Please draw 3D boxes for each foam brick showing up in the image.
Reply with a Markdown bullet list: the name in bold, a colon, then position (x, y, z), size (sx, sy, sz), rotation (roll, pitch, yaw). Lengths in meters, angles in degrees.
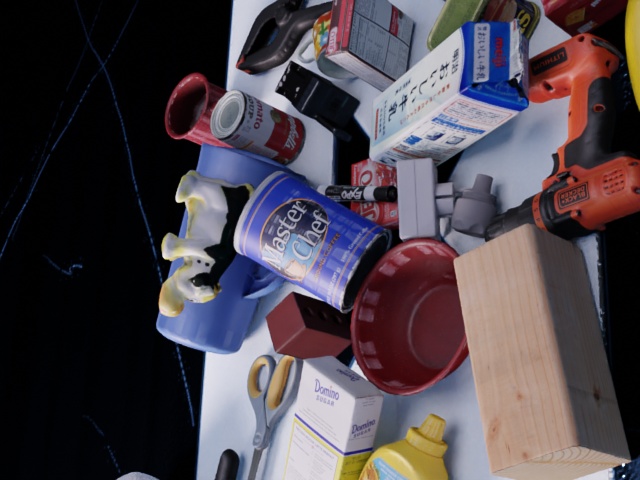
- **foam brick**: position (-0.012, 0.099, 1.186), size (0.051, 0.078, 0.053), rotation (-44, 46, 28)

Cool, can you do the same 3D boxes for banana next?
- **banana**: position (0.305, -0.164, 0.968), size (0.070, 0.037, 0.198), rotation (116, 153, -76)

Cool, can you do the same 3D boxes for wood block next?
- **wood block**: position (0.195, 0.103, 0.951), size (0.090, 0.090, 0.206), rotation (-29, 54, 36)

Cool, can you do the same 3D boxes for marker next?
- **marker**: position (0.042, -0.052, 1.186), size (0.121, 0.020, 0.020), rotation (4, 77, 49)

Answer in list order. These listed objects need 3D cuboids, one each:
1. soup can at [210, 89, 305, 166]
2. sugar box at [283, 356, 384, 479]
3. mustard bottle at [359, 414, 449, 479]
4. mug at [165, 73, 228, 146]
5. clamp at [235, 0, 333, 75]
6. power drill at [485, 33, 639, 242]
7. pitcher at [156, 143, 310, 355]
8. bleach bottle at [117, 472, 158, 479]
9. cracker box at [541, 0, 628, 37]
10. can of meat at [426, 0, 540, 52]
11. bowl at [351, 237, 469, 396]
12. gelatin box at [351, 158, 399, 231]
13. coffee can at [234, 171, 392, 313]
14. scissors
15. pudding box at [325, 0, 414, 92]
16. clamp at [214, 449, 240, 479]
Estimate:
- **soup can**: position (-0.078, -0.140, 1.336), size (0.069, 0.102, 0.068), rotation (-22, 58, 40)
- **sugar box**: position (0.010, 0.219, 1.102), size (0.093, 0.048, 0.176), rotation (31, 114, 48)
- **mustard bottle**: position (0.074, 0.258, 1.041), size (0.096, 0.058, 0.192), rotation (30, 97, 48)
- **mug**: position (-0.141, -0.168, 1.431), size (0.117, 0.081, 0.093), rotation (-4, 72, 47)
- **clamp**: position (-0.039, -0.303, 1.410), size (0.210, 0.036, 0.164), rotation (-38, 50, 31)
- **power drill**: position (0.229, -0.088, 1.021), size (0.185, 0.057, 0.187), rotation (-22, 61, 43)
- **pitcher**: position (-0.106, 0.014, 1.292), size (0.149, 0.145, 0.243), rotation (-152, 80, -81)
- **bleach bottle**: position (-0.183, 0.400, 1.246), size (0.068, 0.102, 0.251), rotation (-30, 57, 5)
- **cracker box**: position (0.278, -0.334, 1.055), size (0.164, 0.072, 0.214), rotation (-32, 54, 36)
- **can of meat**: position (0.170, -0.221, 1.116), size (0.058, 0.083, 0.102), rotation (34, 100, 48)
- **bowl**: position (0.107, 0.082, 1.081), size (0.162, 0.055, 0.162), rotation (-21, 60, 41)
- **gelatin box**: position (0.069, -0.051, 1.196), size (0.073, 0.030, 0.089), rotation (-18, 61, 42)
- **coffee can**: position (-0.008, 0.001, 1.158), size (0.140, 0.102, 0.103), rotation (29, 97, 17)
- **scissors**: position (-0.076, 0.220, 1.249), size (0.096, 0.016, 0.202), rotation (26, 92, 52)
- **pudding box**: position (0.058, -0.231, 1.219), size (0.039, 0.113, 0.090), rotation (-3, 72, 43)
- **clamp**: position (-0.124, 0.332, 1.243), size (0.120, 0.039, 0.171), rotation (-46, 48, 31)
